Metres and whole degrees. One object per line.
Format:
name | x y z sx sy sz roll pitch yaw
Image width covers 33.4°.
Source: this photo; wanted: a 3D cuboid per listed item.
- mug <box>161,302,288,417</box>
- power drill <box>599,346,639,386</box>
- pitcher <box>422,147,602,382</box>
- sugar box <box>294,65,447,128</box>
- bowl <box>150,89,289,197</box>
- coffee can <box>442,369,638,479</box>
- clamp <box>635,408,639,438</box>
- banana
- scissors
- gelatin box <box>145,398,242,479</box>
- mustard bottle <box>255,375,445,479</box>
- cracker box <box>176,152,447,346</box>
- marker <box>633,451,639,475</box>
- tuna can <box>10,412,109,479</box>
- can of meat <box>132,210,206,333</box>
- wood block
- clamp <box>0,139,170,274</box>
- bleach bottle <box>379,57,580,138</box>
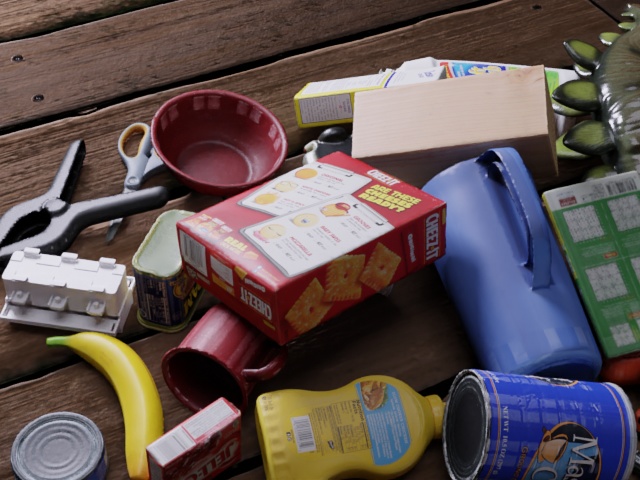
mug | -0.082 0.113 1.021 0.117 0.093 0.081 -6 32 34
power drill | 0.357 0.068 1.111 0.184 0.057 0.187 -3 44 -10
pitcher | 0.190 0.037 1.063 0.145 0.149 0.243 -32 52 21
sugar box | 0.065 -0.174 1.301 0.176 0.048 0.093 -3 19 15
bowl | -0.121 -0.103 1.254 0.162 0.055 0.162 7 48 -9
coffee can | 0.192 0.172 0.945 0.140 0.103 0.103 7 44 -14
clamp | 0.387 0.185 1.009 0.172 0.039 0.120 20 34 20
banana | -0.191 0.149 1.027 0.069 0.037 0.198 -34 53 -13
scissors | -0.201 -0.071 1.257 0.096 0.016 0.202 -3 46 -5
gelatin box | -0.111 0.192 0.958 0.089 0.073 0.030 -31 55 -29
mustard bottle | 0.041 0.176 0.987 0.191 0.058 0.096 -8 64 -11
cracker box | -0.007 0.001 1.046 0.213 0.072 0.164 -26 38 -31
marker | 0.326 0.228 0.977 0.121 0.020 0.020 34 53 28
tuna can | -0.237 0.200 0.973 0.086 0.034 0.086 1 45 -1
can of meat | -0.154 0.030 1.110 0.057 0.084 0.102 13 46 12
wood block | 0.146 -0.114 1.154 0.206 0.090 0.091 -6 60 17
clamp | -0.296 -0.034 1.199 0.209 0.036 0.165 -35 49 -25
bleach bottle | 0.197 -0.182 1.353 0.251 0.068 0.102 8 48 10
